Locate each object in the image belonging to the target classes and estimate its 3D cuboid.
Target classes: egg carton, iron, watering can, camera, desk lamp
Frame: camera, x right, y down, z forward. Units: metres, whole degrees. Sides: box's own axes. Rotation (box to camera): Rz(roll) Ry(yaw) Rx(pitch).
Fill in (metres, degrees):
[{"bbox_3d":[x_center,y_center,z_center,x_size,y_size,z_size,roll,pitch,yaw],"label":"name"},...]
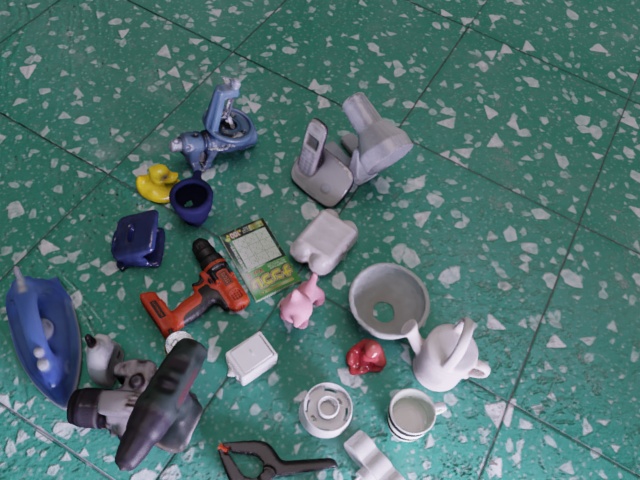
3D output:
[{"bbox_3d":[0.011,0.004,1.242,0.107,0.069,0.150,32,61,12],"label":"egg carton"},{"bbox_3d":[-0.506,0.173,1.039,0.119,0.141,0.258,-20,64,-17],"label":"iron"},{"bbox_3d":[0.236,0.208,1.076,0.173,0.194,0.101,6,59,-3],"label":"watering can"},{"bbox_3d":[-0.368,0.281,1.016,0.137,0.101,0.143,5,59,-4],"label":"camera"},{"bbox_3d":[0.101,-0.217,1.299,0.118,0.213,0.203,-29,67,-21],"label":"desk lamp"}]

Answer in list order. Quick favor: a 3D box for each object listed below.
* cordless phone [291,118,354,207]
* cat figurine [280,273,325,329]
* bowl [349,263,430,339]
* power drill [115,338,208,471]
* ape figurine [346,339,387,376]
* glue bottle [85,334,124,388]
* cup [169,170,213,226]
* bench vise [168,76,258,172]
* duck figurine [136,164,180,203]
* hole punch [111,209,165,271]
[{"bbox_3d":[0.011,-0.174,1.280,0.147,0.185,0.094,37,62,15],"label":"cordless phone"},{"bbox_3d":[-0.037,0.121,1.139,0.067,0.118,0.128,27,60,10],"label":"cat figurine"},{"bbox_3d":[0.137,0.136,1.177,0.167,0.075,0.167,3,59,-5],"label":"bowl"},{"bbox_3d":[-0.256,0.289,0.962,0.075,0.208,0.230,19,59,5],"label":"power drill"},{"bbox_3d":[0.094,0.222,1.110,0.077,0.092,0.076,27,60,9],"label":"ape figurine"},{"bbox_3d":[-0.390,0.202,1.017,0.037,0.173,0.078,11,59,0],"label":"glue bottle"},{"bbox_3d":[-0.273,-0.084,1.246,0.091,0.095,0.118,7,59,-2],"label":"cup"},{"bbox_3d":[-0.230,-0.252,1.276,0.121,0.220,0.208,39,63,16],"label":"bench vise"},{"bbox_3d":[-0.358,-0.135,1.270,0.104,0.086,0.077,7,59,-3],"label":"duck figurine"},{"bbox_3d":[-0.379,-0.002,1.187,0.101,0.091,0.108,0,60,-6],"label":"hole punch"}]
